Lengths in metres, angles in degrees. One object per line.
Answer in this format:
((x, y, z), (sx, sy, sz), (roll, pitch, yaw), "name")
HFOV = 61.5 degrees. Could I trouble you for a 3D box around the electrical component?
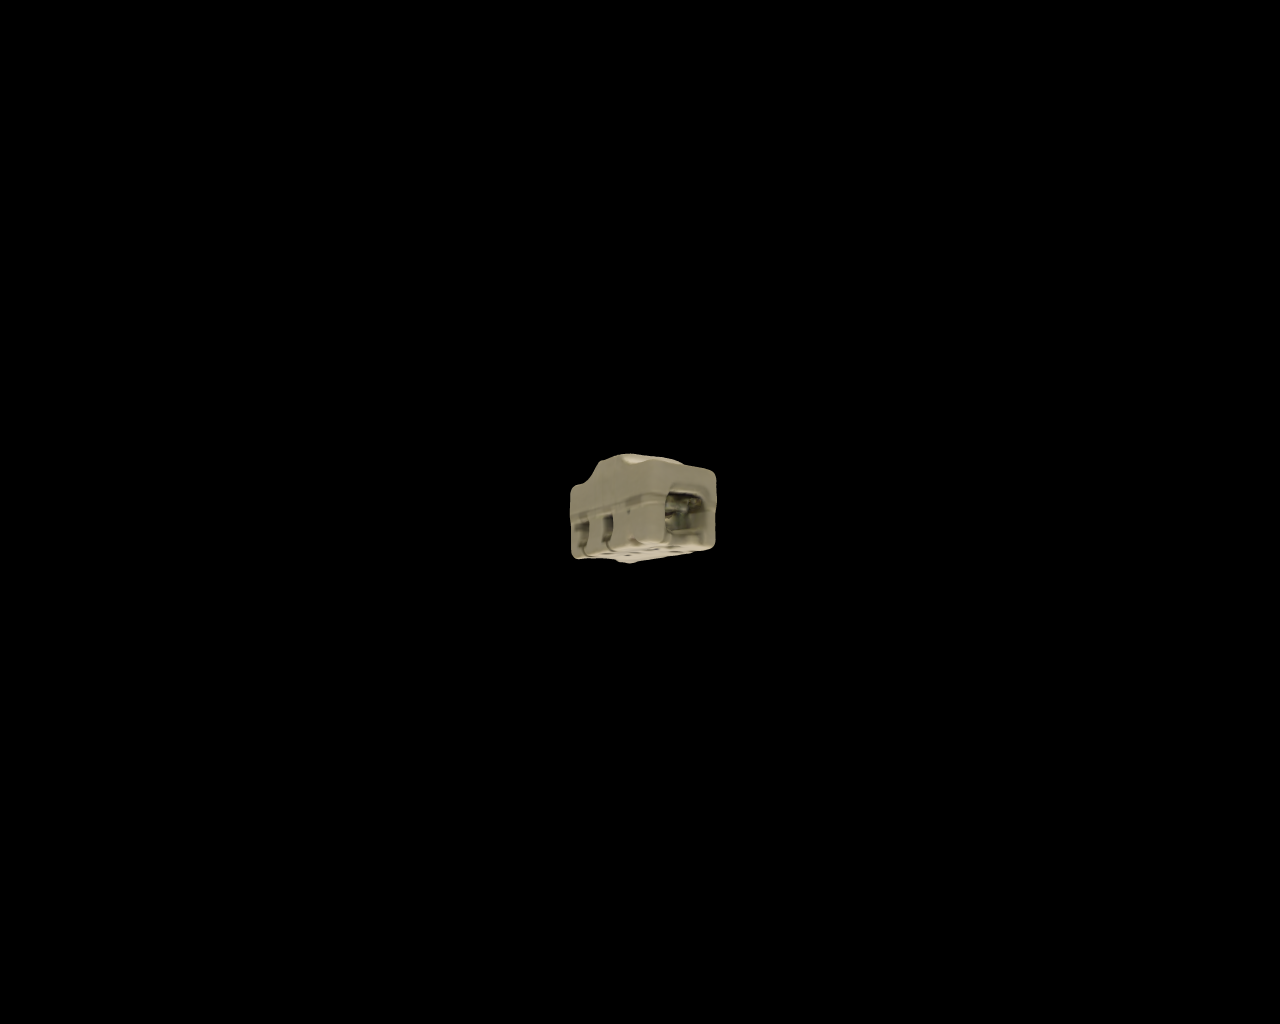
((0.001, -0.003, 0.650), (0.050, 0.055, 0.089), (8, -14, -35), "electrical component")
